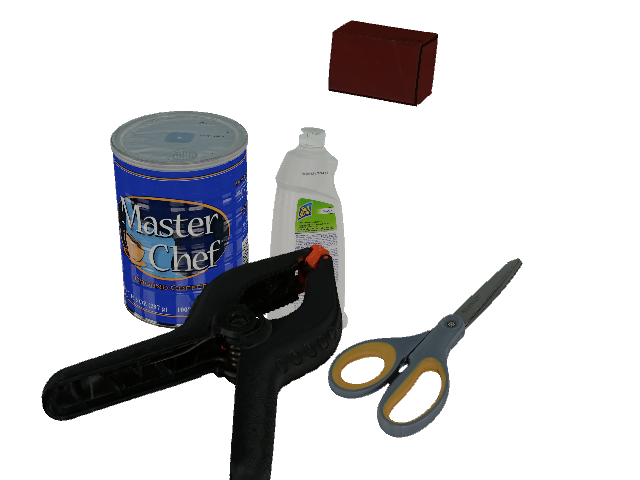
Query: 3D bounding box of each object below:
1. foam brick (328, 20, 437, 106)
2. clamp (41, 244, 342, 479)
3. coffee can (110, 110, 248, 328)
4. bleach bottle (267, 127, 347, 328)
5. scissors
[{"bbox_3d":[0.051,-0.146,0.878,0.078,0.051,0.053,13,25,18],"label":"foam brick"},{"bbox_3d":[-0.035,0.060,0.523,0.120,0.039,0.171,31,47,27],"label":"clamp"},{"bbox_3d":[-0.107,-0.017,0.831,0.103,0.140,0.103,1,28,-1],"label":"coffee can"},{"bbox_3d":[-0.010,-0.012,1.302,0.102,0.251,0.068,-7,20,-31],"label":"bleach bottle"},{"bbox_3d":[0.076,0.066,0.791,0.096,0.016,0.201,12,41,21],"label":"scissors"}]
